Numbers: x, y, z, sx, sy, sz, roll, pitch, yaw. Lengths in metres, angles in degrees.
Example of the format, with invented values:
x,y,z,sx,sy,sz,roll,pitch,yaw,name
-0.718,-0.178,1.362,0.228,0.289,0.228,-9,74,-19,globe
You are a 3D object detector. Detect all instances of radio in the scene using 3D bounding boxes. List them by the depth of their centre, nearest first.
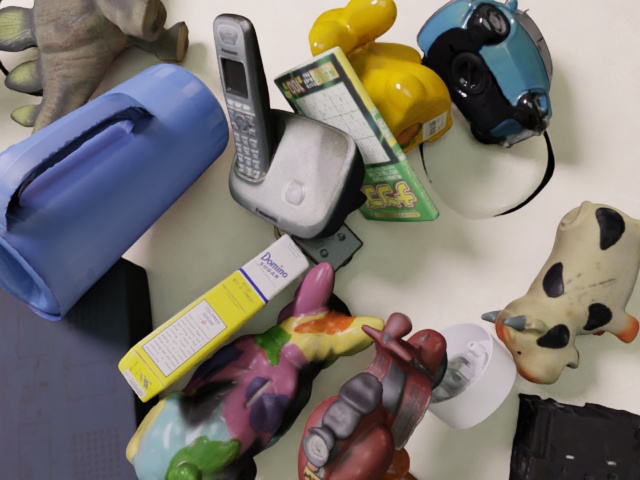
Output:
x,y,z,sx,sy,sz,roll,pitch,yaw,name
-0.232,0.137,0.517,0.131,0.073,0.229,-9,75,-1,radio

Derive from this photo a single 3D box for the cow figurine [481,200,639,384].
x,y,z,sx,sy,sz,roll,pitch,yaw,name
0.251,0.053,0.542,0.127,0.085,0.195,24,88,-5,cow figurine

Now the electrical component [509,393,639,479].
x,y,z,sx,sy,sz,roll,pitch,yaw,name
0.256,0.231,0.539,0.115,0.058,0.134,7,85,2,electrical component

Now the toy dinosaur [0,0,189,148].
x,y,z,sx,sy,sz,roll,pitch,yaw,name
-0.240,-0.238,0.553,0.199,0.105,0.471,9,76,7,toy dinosaur

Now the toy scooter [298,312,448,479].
x,y,z,sx,sy,sz,roll,pitch,yaw,name
0.044,0.129,0.442,0.075,0.135,0.184,31,64,31,toy scooter

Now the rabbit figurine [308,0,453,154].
x,y,z,sx,sy,sz,roll,pitch,yaw,name
0.039,-0.167,0.538,0.122,0.162,0.173,-33,68,9,rabbit figurine

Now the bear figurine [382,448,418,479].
x,y,z,sx,sy,sz,roll,pitch,yaw,name
0.116,0.282,0.499,0.196,0.131,0.120,18,54,7,bear figurine

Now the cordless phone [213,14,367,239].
x,y,z,sx,sy,sz,roll,pitch,yaw,name
-0.031,-0.104,0.478,0.089,0.184,0.147,-35,44,-29,cordless phone

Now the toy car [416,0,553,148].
x,y,z,sx,sy,sz,roll,pitch,yaw,name
0.186,-0.183,0.554,0.103,0.109,0.161,-40,96,-21,toy car

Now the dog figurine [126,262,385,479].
x,y,z,sx,sy,sz,roll,pitch,yaw,name
-0.046,0.124,0.489,0.108,0.191,0.219,46,100,5,dog figurine

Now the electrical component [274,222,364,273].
x,y,z,sx,sy,sz,roll,pitch,yaw,name
0.000,-0.002,0.561,0.102,0.045,0.078,-38,85,-4,electrical component
